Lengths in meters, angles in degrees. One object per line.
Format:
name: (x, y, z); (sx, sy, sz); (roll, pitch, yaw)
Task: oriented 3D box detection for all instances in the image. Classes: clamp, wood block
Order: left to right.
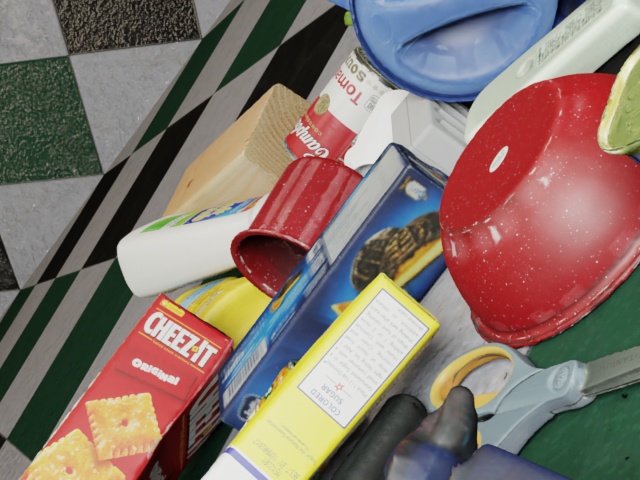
wood block: (-0.068, -0.054, 1.035); (0.206, 0.090, 0.090); (-32, 31, 55)
clamp: (-0.007, 0.151, 0.514); (0.120, 0.039, 0.171); (-57, -6, 30)

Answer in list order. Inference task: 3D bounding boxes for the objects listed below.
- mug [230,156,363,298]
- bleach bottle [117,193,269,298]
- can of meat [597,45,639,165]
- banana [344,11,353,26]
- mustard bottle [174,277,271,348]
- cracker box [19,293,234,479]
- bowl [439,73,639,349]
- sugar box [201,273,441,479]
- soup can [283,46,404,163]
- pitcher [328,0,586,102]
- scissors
mug: (-0.005, 0.001, 0.778); (0.117, 0.093, 0.081); (87, -153, -55)
bleach bottle: (-0.065, -0.006, 0.923); (0.251, 0.068, 0.102); (-14, 8, 43)
can of meat: (0.162, -0.041, 0.360); (0.102, 0.084, 0.057); (-28, 32, 59)
banana: (0.074, -0.152, 0.863); (0.198, 0.069, 0.037); (-118, 22, -65)
mustard bottle: (-0.094, 0.073, 0.923); (0.096, 0.058, 0.192); (-47, 13, -16)
cracker box: (-0.145, 0.166, 0.746); (0.213, 0.072, 0.164); (-54, -9, -26)
bowl: (0.110, -0.028, 0.538); (0.162, 0.055, 0.162); (-50, 18, 23)
sugar box: (-0.013, 0.100, 0.552); (0.176, 0.048, 0.093); (-46, -7, -7)
soup can: (0.026, -0.101, 0.890); (0.102, 0.068, 0.068); (-51, 17, 20)
pitcher: (0.089, -0.205, 0.763); (0.145, 0.149, 0.242); (-36, 18, 24)
scissors: (0.095, 0.078, 0.451); (0.096, 0.016, 0.202); (-63, 17, -16)
